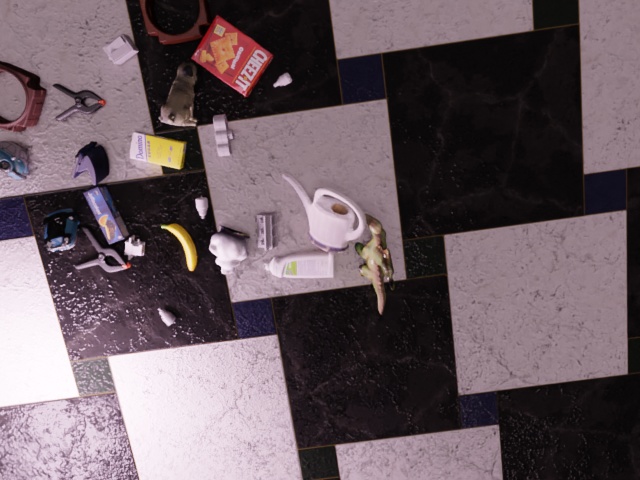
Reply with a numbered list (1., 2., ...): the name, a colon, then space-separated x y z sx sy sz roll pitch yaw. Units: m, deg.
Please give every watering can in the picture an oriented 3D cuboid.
1. watering can: 0.005 -0.089 1.761 0.350 0.105 0.219 28 128 25

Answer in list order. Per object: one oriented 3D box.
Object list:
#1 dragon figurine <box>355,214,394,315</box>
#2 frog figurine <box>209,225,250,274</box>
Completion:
1. dragon figurine: 0.203 0.100 1.749 0.122 0.245 0.406 -13 102 -1
2. frog figurine: -0.321 0.043 1.796 0.137 0.123 0.159 17 92 -24
